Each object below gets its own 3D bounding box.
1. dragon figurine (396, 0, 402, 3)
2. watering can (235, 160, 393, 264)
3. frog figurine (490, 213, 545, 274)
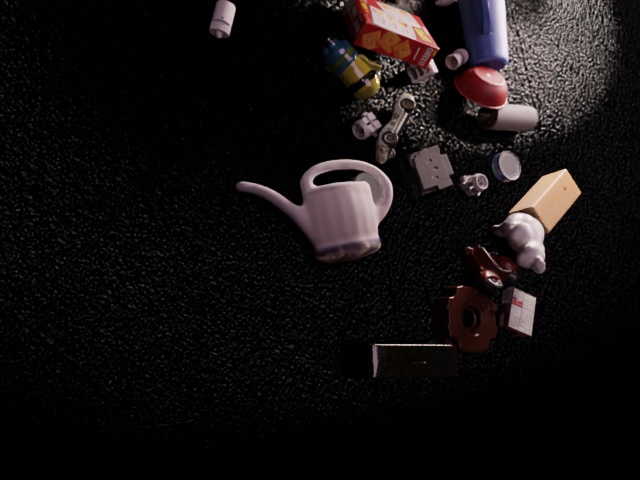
[{"bbox_3d":[0.211,-0.861,1.436,0.242,0.121,0.415,13,73,-44],"label":"dragon figurine"},{"bbox_3d":[0.003,-0.056,1.117,0.349,0.103,0.225,-10,85,-16],"label":"watering can"},{"bbox_3d":[0.544,0.005,1.347,0.122,0.162,0.135,-40,119,7],"label":"frog figurine"}]
